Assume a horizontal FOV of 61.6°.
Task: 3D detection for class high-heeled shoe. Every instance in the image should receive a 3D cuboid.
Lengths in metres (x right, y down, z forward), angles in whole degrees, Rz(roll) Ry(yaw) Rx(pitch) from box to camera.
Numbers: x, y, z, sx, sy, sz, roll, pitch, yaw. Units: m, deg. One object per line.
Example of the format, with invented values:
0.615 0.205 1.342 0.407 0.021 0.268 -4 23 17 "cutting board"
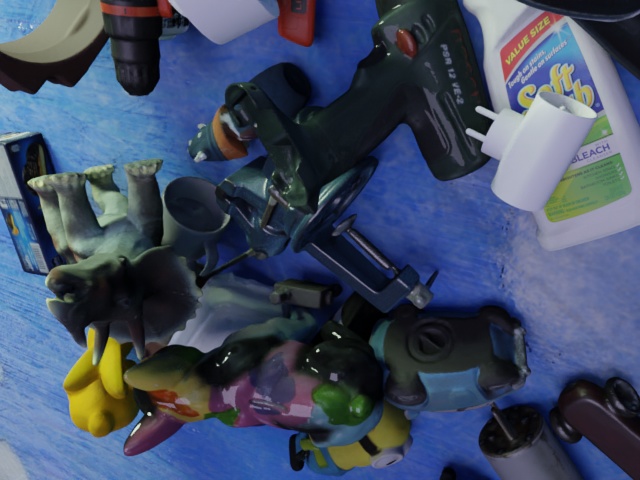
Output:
-0.007 0.126 0.664 0.145 0.086 0.248 38 112 43 "high-heeled shoe"

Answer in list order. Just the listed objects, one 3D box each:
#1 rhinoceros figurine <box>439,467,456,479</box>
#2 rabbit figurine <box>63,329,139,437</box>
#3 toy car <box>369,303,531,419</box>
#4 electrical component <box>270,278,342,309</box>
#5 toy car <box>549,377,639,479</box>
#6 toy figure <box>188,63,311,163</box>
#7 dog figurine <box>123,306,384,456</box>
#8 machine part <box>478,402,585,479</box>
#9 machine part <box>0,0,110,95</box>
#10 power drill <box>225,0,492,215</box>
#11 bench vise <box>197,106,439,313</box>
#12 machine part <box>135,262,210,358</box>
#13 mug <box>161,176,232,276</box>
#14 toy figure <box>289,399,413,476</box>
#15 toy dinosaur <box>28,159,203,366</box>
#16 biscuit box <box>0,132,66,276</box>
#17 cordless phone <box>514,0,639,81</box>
0.165 0.378 0.661 0.073 0.112 0.190 13 112 18 "rhinoceros figurine"
-0.320 0.187 0.792 0.122 0.162 0.173 11 93 -7 "rabbit figurine"
0.136 0.132 0.565 0.162 0.109 0.102 -8 136 18 "toy car"
-0.015 0.060 0.601 0.063 0.094 0.021 8 97 24 "electrical component"
0.326 0.214 0.529 0.202 0.053 0.089 40 130 8 "toy car"
-0.077 -0.121 0.556 0.154 0.064 0.057 -29 111 34 "toy figure"
-0.071 0.144 0.511 0.192 0.219 0.108 21 112 47 "dog figurine"
0.249 0.269 0.583 0.079 0.079 0.243 -30 100 35 "machine part"
-0.280 -0.255 0.487 0.087 0.201 0.201 23 78 23 "machine part"
0.030 -0.132 0.428 0.231 0.207 0.086 61 158 -12 "power drill"
0.005 -0.006 0.543 0.241 0.129 0.223 42 129 8 "bench vise"
-0.204 0.100 0.741 0.180 0.056 0.179 11 118 21 "machine part"
-0.156 -0.003 0.645 0.109 0.081 0.107 59 138 15 "mug"
0.033 0.248 0.681 0.180 0.082 0.089 -24 104 36 "toy figure"
-0.241 0.011 0.610 0.405 0.131 0.192 12 112 62 "toy dinosaur"
-0.407 -0.049 0.764 0.059 0.063 0.202 5 117 24 "biscuit box"
0.220 -0.191 0.362 0.184 0.146 0.089 28 168 -25 "cordless phone"
